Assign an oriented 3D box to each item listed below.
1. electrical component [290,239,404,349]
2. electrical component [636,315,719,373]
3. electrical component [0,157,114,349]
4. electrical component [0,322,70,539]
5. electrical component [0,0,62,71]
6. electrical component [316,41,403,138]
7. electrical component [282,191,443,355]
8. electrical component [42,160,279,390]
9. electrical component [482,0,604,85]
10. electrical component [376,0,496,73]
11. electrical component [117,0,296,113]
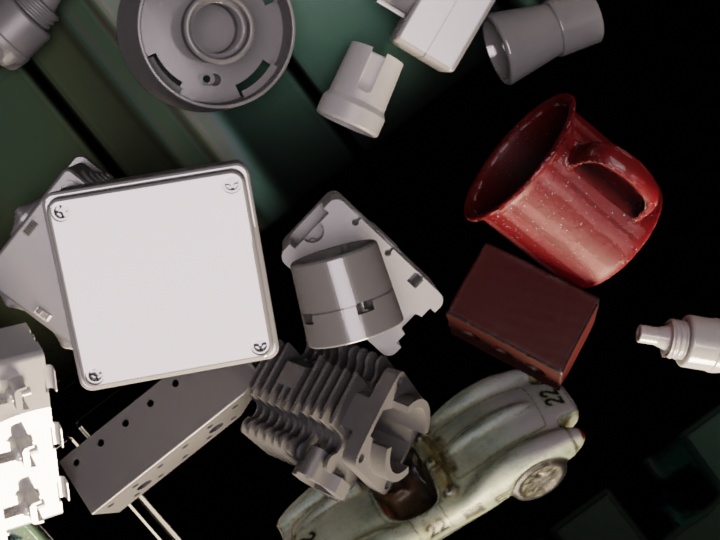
[{"bbox_3d":[-0.009,0.012,0.594,0.055,0.055,0.047,-16,98,-1],"label":"electrical component"},{"bbox_3d":[0.206,0.045,0.682,0.061,0.035,0.035,9,100,-3],"label":"electrical component"},{"bbox_3d":[-0.162,-0.006,0.641,0.100,0.048,0.099,39,96,-9],"label":"electrical component"},{"bbox_3d":[-0.213,0.096,0.634,0.063,0.079,0.121,-14,122,-28],"label":"electrical component"},{"bbox_3d":[-0.191,-0.146,0.621,0.061,0.035,0.035,-43,100,2],"label":"electrical component"},{"bbox_3d":[0.001,-0.107,0.638,0.040,0.040,0.046,23,92,-8],"label":"electrical component"},{"bbox_3d":[0.000,0.000,0.649,0.089,0.055,0.050,43,95,-10],"label":"electrical component"},{"bbox_3d":[-0.107,0.001,0.592,0.109,0.056,0.108,-10,101,-5],"label":"electrical component"},{"bbox_3d":[0.111,-0.141,0.638,0.065,0.044,0.044,-21,101,-4],"label":"electrical component"},{"bbox_3d":[0.035,-0.162,0.625,0.077,0.047,0.065,30,97,-8],"label":"electrical component"},{"bbox_3d":[-0.088,-0.140,0.626,0.099,0.064,0.099,-4,102,-17],"label":"electrical component"}]
